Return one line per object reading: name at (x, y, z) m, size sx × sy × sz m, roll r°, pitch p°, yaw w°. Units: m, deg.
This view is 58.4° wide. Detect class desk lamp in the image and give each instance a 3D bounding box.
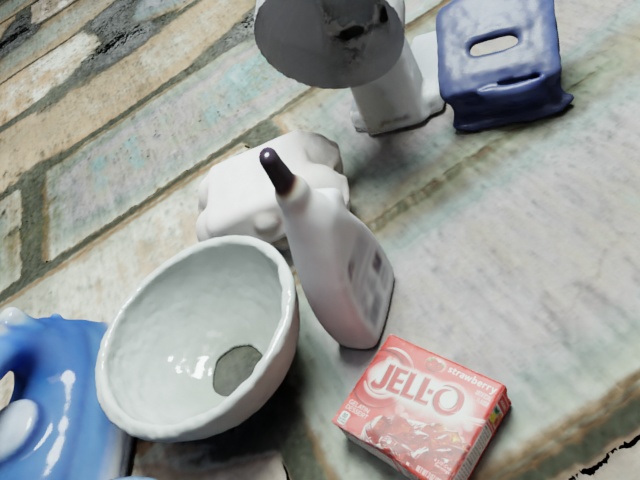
desk lamp at (0.036, -0.199, 0.524) m, size 0.117 × 0.214 × 0.203 m, roll -8°, pitch 48°, yaw 25°

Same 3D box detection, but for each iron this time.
iron at (-0.226, 0.136, 0.424) m, size 0.118 × 0.142 × 0.258 m, roll -19°, pitch 44°, yaw 15°

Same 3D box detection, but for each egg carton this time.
egg carton at (-0.045, -0.037, 0.529) m, size 0.150 × 0.070 × 0.107 m, roll -22°, pitch 44°, yaw 12°

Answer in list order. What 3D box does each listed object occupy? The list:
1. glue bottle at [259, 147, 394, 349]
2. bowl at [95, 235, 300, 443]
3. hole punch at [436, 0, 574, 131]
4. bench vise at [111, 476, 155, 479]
glue bottle at (0.004, 0.001, 0.389) m, size 0.037 × 0.174 × 0.078 m, roll -1°, pitch 51°, yaw 30°
bowl at (-0.080, 0.082, 0.437) m, size 0.167 × 0.075 × 0.167 m, roll -16°, pitch 45°, yaw 17°
hole punch at (0.160, -0.163, 0.508) m, size 0.108 × 0.091 × 0.101 m, roll -8°, pitch 48°, yaw 25°
bench vise at (-0.136, 0.195, 0.259) m, size 0.121 × 0.220 × 0.207 m, roll -1°, pitch 51°, yaw 30°
